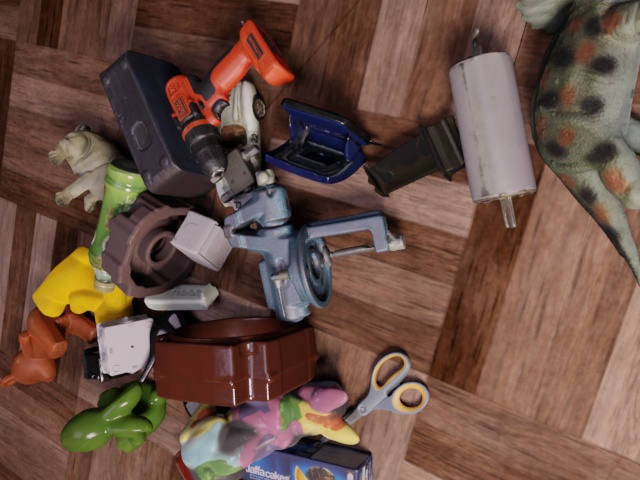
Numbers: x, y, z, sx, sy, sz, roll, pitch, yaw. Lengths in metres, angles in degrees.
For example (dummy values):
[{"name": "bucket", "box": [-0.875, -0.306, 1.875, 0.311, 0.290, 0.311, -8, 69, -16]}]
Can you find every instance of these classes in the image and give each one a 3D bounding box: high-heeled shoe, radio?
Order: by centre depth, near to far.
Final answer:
[{"name": "radio", "box": [-0.249, -0.181, 0.858, 0.073, 0.131, 0.229, -31, 79, 24]}, {"name": "high-heeled shoe", "box": [-0.190, 0.224, 0.908, 0.249, 0.086, 0.145, 30, 76, 5]}]

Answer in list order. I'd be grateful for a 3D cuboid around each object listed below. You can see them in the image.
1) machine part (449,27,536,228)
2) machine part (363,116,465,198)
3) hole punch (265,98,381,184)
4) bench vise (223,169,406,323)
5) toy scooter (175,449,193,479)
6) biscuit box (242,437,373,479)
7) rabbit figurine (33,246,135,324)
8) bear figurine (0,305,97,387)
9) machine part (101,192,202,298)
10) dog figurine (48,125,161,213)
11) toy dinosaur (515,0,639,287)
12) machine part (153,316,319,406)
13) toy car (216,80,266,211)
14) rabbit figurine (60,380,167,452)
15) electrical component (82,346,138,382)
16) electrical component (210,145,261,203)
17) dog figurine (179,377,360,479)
[{"name": "machine part", "box": [0.208, -0.133, 0.651, 0.079, 0.079, 0.243, -12, 88, 28]}, {"name": "machine part", "box": [0.127, -0.102, 0.718, 0.139, 0.039, 0.084, -24, 88, 26]}, {"name": "hole punch", "box": [-0.001, -0.127, 0.738, 0.142, 0.115, 0.092, 20, 96, 24]}, {"name": "bench vise", "box": [-0.005, -0.002, 0.749, 0.241, 0.129, 0.223, -10, 84, 18]}, {"name": "toy scooter", "box": [-0.191, 0.365, 0.885, 0.135, 0.075, 0.183, 39, 141, 33]}, {"name": "biscuit box", "box": [-0.023, 0.343, 0.816, 0.203, 0.059, 0.062, 1, 94, 28]}, {"name": "rabbit figurine", "box": [-0.401, 0.101, 0.987, 0.162, 0.122, 0.173, -41, 89, 15]}, {"name": "bear figurine", "box": [-0.531, 0.222, 1.045, 0.132, 0.120, 0.195, 33, 110, 18]}, {"name": "machine part", "box": [-0.263, 0.008, 0.861, 0.056, 0.179, 0.179, 30, 107, 26]}, {"name": "dog figurine", "box": [-0.356, -0.135, 0.949, 0.191, 0.121, 0.172, -9, 93, 14]}, {"name": "toy dinosaur", "box": [0.300, -0.154, 0.585, 0.192, 0.131, 0.404, 16, 106, 38]}, {"name": "machine part", "box": [-0.120, 0.165, 0.775, 0.202, 0.201, 0.087, -1, 91, 28]}, {"name": "toy car", "box": [-0.126, -0.145, 0.837, 0.074, 0.056, 0.201, 0, 93, 28]}, {"name": "rabbit figurine", "box": [-0.349, 0.315, 0.924, 0.159, 0.170, 0.121, -26, 82, 28]}, {"name": "electrical component", "box": [-0.400, 0.227, 0.997, 0.119, 0.075, 0.047, -6, 90, 41]}, {"name": "electrical component", "box": [-0.120, -0.099, 0.798, 0.094, 0.021, 0.063, -32, 84, 21]}, {"name": "dog figurine", "box": [-0.060, 0.261, 0.754, 0.219, 0.191, 0.108, -9, 105, 25]}]
